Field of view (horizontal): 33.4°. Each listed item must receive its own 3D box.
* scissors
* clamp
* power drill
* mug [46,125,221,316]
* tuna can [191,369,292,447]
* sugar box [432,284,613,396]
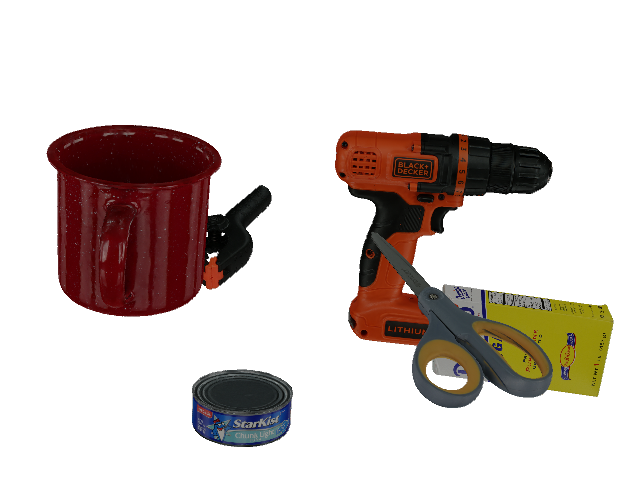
[{"bbox_3d":[0.067,0.053,0.725,0.096,0.016,0.202,-23,39,-32],"label":"scissors"},{"bbox_3d":[-0.100,-0.011,1.105,0.120,0.039,0.171,-11,37,-7],"label":"clamp"},{"bbox_3d":[0.100,-0.002,0.930,0.184,0.188,0.057,6,17,3],"label":"power drill"},{"bbox_3d":[-0.103,-0.006,0.581,0.093,0.081,0.117,4,25,-5],"label":"mug"},{"bbox_3d":[-0.067,0.142,0.909,0.086,0.034,0.086,3,17,-1],"label":"tuna can"},{"bbox_3d":[0.210,0.106,1.125,0.176,0.093,0.048,6,21,3],"label":"sugar box"}]
